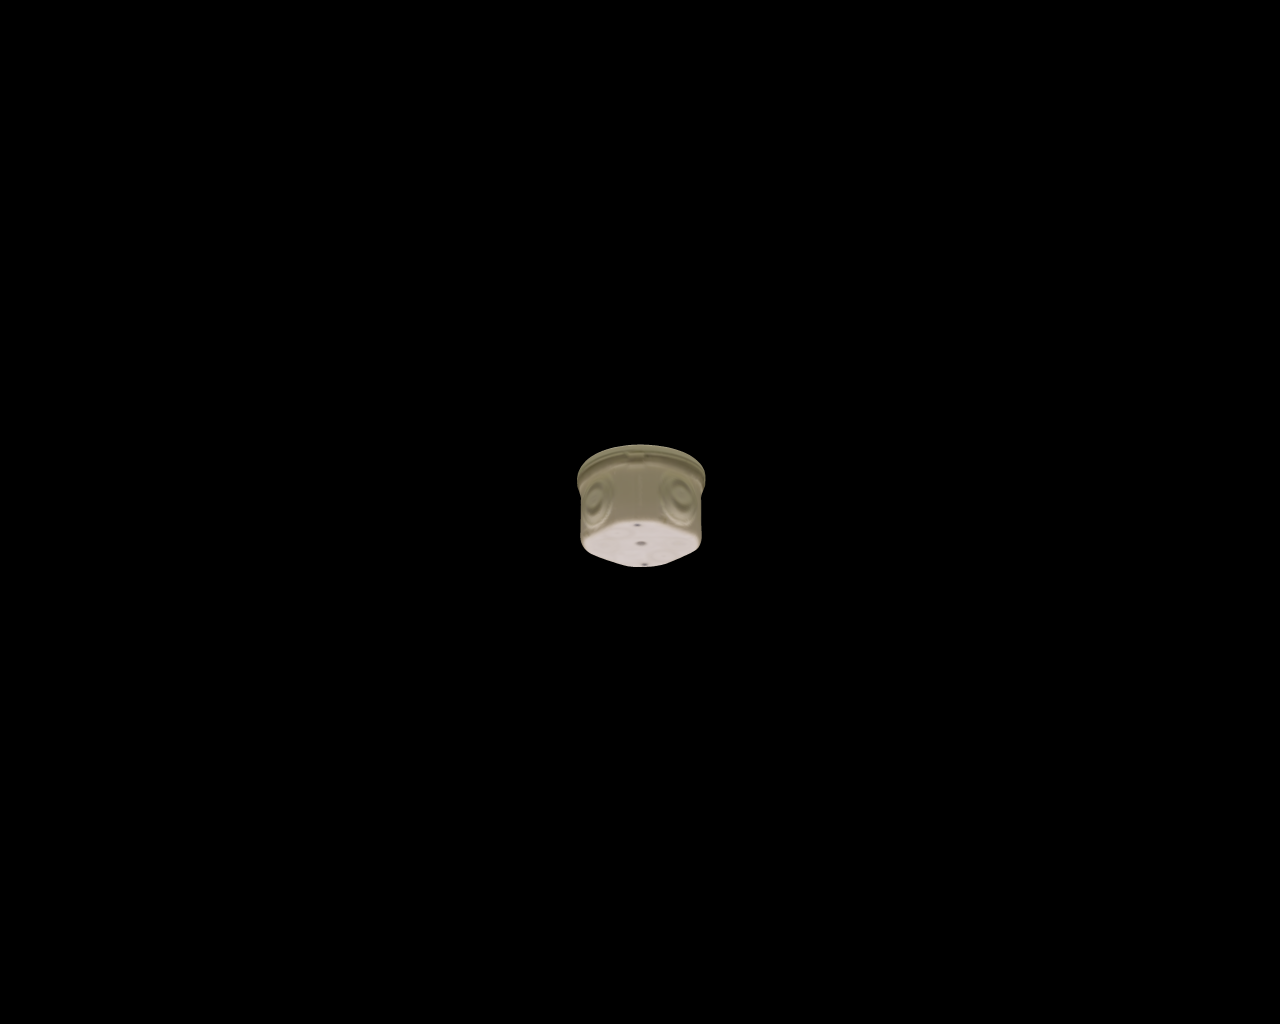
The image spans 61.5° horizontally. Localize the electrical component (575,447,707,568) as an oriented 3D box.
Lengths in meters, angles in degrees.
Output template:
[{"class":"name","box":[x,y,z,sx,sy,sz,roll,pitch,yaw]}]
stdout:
[{"class":"electrical component","box":[0.001,-0.003,0.650,0.080,0.051,0.080,0,-25,0]}]
